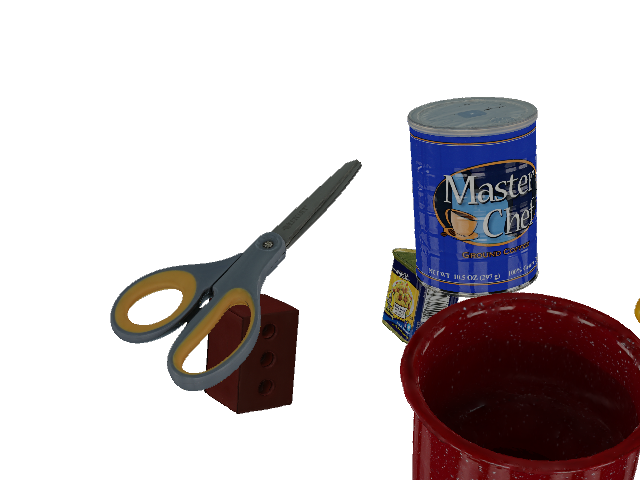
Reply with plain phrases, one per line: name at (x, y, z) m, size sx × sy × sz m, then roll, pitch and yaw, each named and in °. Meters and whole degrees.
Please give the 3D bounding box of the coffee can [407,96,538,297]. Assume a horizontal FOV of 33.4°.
coffee can at (0.126, -0.038, 0.873) m, size 0.103 × 0.140 × 0.103 m, roll -4°, pitch 20°, yaw 1°

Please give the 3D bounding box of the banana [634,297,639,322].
banana at (0.298, 0.024, 0.697) m, size 0.198 × 0.037 × 0.069 m, roll -3°, pitch 33°, yaw 1°

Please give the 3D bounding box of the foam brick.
foam brick at (-0.053, 0.085, 0.818) m, size 0.052 × 0.078 × 0.051 m, roll -4°, pitch 14°, yaw -35°

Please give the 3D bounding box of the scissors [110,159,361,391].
scissors at (-0.052, 0.007, 0.639) m, size 0.096 × 0.016 × 0.201 m, roll 12°, pitch 46°, yaw 17°

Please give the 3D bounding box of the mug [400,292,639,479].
mug at (0.088, 0.080, 0.399) m, size 0.117 × 0.081 × 0.093 m, roll 5°, pitch 36°, yaw 9°

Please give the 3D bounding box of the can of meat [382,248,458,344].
can of meat at (0.109, 0.063, 1.151) m, size 0.057 × 0.084 × 0.102 m, roll 6°, pitch 14°, yaw -19°
